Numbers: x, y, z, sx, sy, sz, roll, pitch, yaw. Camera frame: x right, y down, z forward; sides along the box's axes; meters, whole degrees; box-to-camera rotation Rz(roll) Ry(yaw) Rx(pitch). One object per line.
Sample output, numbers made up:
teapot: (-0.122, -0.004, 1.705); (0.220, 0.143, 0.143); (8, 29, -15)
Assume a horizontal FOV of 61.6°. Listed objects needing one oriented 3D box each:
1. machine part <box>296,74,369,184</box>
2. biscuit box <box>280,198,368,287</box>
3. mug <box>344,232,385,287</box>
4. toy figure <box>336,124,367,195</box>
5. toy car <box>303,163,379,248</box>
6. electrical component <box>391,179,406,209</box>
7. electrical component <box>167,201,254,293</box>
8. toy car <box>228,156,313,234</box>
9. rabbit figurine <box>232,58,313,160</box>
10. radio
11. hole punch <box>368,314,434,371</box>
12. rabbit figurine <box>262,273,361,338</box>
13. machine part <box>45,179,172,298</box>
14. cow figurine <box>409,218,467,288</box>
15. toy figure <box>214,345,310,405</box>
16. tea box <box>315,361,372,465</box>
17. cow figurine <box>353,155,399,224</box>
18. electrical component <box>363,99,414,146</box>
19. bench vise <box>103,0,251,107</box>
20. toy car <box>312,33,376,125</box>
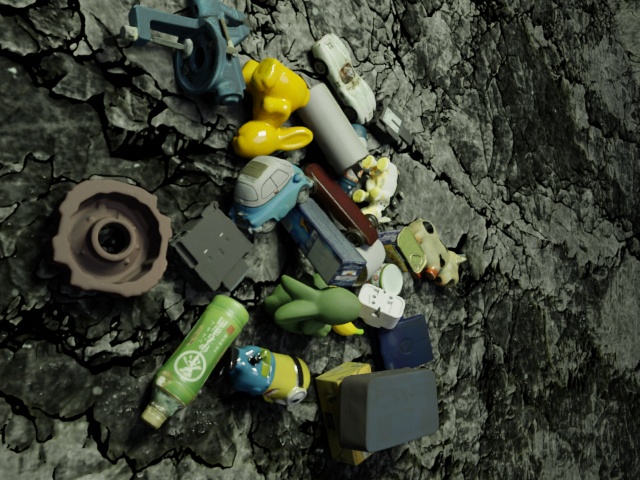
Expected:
machine part: (0.021, -0.216, 1.055); (0.079, 0.079, 0.243); (-36, 94, -38)
biscuit box: (-0.002, -0.003, 0.965); (0.063, 0.203, 0.059); (6, 125, -41)
mug: (0.084, 0.028, 1.114); (0.107, 0.081, 0.109); (-30, 96, -50)
toy figure: (0.063, -0.165, 1.128); (0.064, 0.058, 0.154); (12, 77, -10)
toy car: (0.038, -0.067, 1.068); (0.202, 0.053, 0.089); (49, 39, -4)
electrical component: (0.161, -0.121, 1.231); (0.063, 0.021, 0.094); (-51, 117, -33)
electrical component: (-0.179, 0.021, 0.890); (0.134, 0.058, 0.115); (52, 57, -23)
toy car: (-0.097, -0.091, 0.930); (0.161, 0.109, 0.102); (-46, 140, -27)
rabbit figurine: (-0.096, -0.220, 0.976); (0.162, 0.122, 0.173); (31, 79, -45)
radio: (0.136, 0.319, 1.033); (0.229, 0.073, 0.131); (7, 79, -46)
hole punch: (0.175, 0.221, 1.160); (0.116, 0.092, 0.142); (-18, 101, -38)
rabbit figurine: (-0.011, 0.107, 0.951); (0.159, 0.170, 0.121); (18, 73, -39)
machine part: (-0.305, -0.001, 0.782); (0.179, 0.056, 0.179); (7, 79, -40)
cow figurine: (0.268, 0.035, 1.269); (0.127, 0.086, 0.194); (-47, 114, -28)
toy figure: (-0.092, 0.227, 0.926); (0.180, 0.082, 0.089); (32, 67, -32)
tea box: (0.060, 0.336, 1.054); (0.098, 0.068, 0.169); (-13, 93, -44)
cow figurine: (0.124, -0.090, 1.160); (0.098, 0.068, 0.167); (23, 79, -51)
electrical component: (0.160, -0.259, 1.229); (0.119, 0.048, 0.075); (32, 65, -35)
bench vise: (-0.210, -0.330, 0.864); (0.240, 0.129, 0.223); (-7, 90, -49)
toy car: (0.054, -0.337, 1.140); (0.201, 0.056, 0.073); (53, 54, -23)
